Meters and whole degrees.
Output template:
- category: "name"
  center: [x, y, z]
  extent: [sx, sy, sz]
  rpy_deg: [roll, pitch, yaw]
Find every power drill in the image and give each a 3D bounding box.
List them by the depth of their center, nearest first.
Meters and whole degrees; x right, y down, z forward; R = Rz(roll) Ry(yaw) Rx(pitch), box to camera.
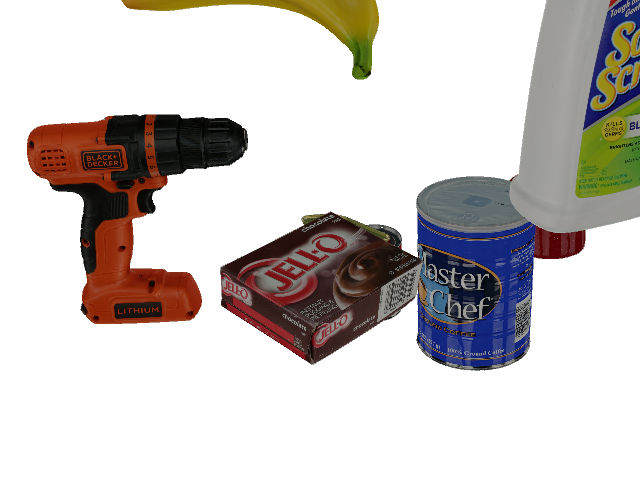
- category: "power drill"
  center: [-0.149, -0.020, 0.927]
  extent: [0.184, 0.188, 0.057]
  rpy_deg: [-2, 27, 3]

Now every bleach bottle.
- category: "bleach bottle"
  center: [0.174, -0.133, 0.648]
  extent: [0.102, 0.251, 0.068]
  rpy_deg: [-12, 31, -17]

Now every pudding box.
- category: "pudding box"
  center: [0.001, 0.029, 0.734]
  extent: [0.090, 0.039, 0.113]
  rpy_deg: [30, 39, 34]

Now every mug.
- category: "mug"
  center: [0.274, -0.033, 1.243]
  extent: [0.117, 0.081, 0.093]
  rpy_deg: [-22, 28, -36]

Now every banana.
- category: "banana"
  center: [-0.037, -0.152, 0.652]
  extent: [0.198, 0.069, 0.037]
  rpy_deg: [21, -32, 32]

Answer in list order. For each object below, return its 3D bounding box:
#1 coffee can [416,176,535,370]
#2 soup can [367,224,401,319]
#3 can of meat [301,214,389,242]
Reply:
- category: "coffee can"
  center: [0.136, 0.027, 0.936]
  extent: [0.103, 0.140, 0.103]
  rpy_deg: [-2, 26, 1]
- category: "soup can"
  center: [0.068, 0.041, 1.322]
  extent: [0.068, 0.102, 0.068]
  rpy_deg: [-3, 32, 2]
- category: "can of meat"
  center: [0.021, 0.026, 1.115]
  extent: [0.057, 0.084, 0.102]
  rpy_deg: [-6, 20, -36]
